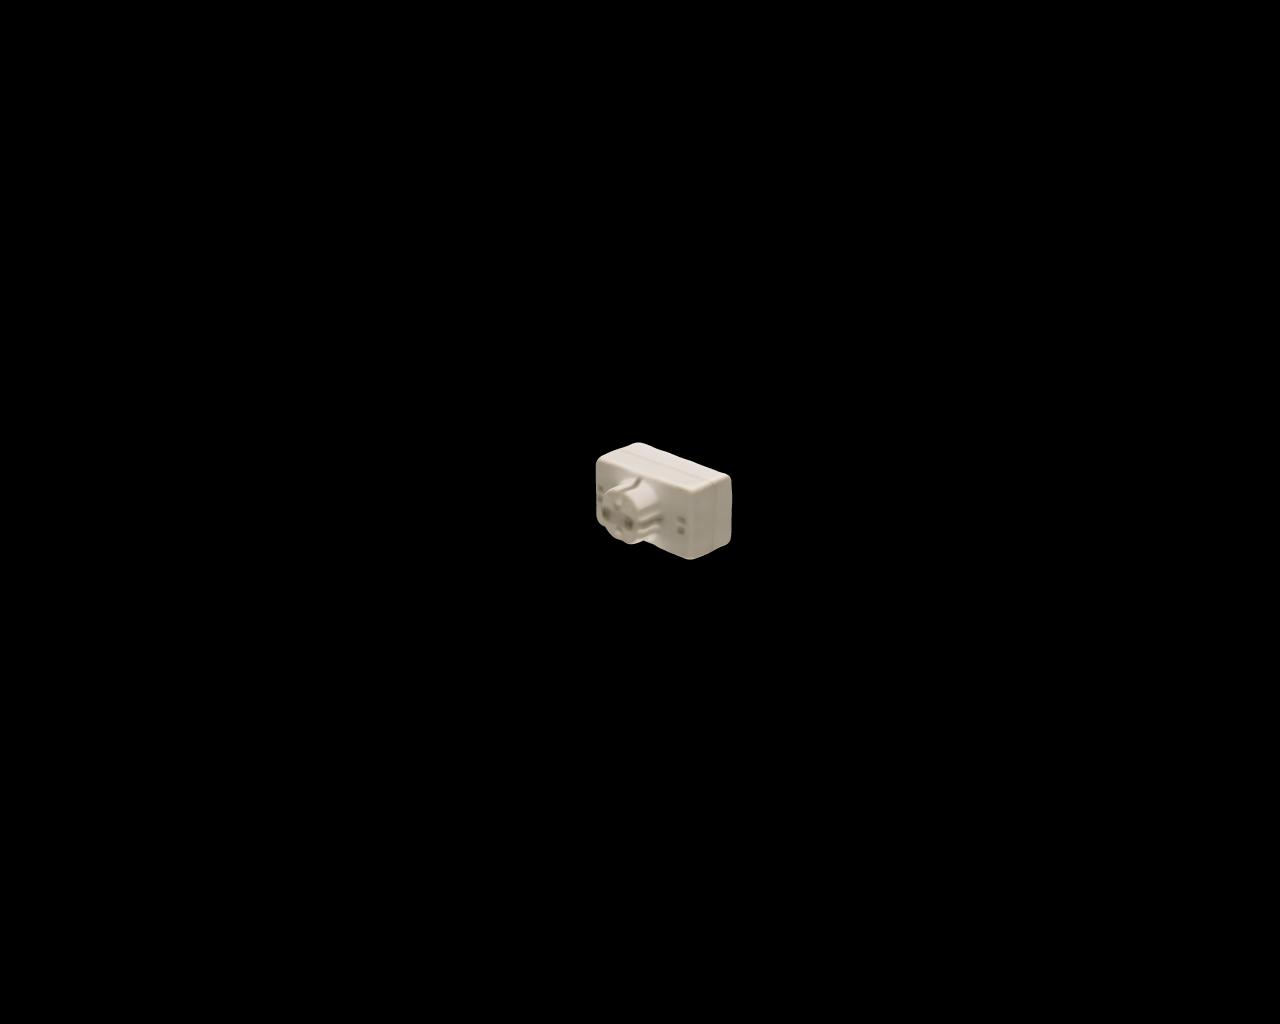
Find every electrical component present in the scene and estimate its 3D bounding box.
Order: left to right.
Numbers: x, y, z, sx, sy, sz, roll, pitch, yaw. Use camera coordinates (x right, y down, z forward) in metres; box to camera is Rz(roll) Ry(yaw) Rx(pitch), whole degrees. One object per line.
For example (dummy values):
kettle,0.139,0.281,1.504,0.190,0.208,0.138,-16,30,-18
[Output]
electrical component,0.001,-0.003,0.650,0.076,0.047,0.083,-22,32,-40
